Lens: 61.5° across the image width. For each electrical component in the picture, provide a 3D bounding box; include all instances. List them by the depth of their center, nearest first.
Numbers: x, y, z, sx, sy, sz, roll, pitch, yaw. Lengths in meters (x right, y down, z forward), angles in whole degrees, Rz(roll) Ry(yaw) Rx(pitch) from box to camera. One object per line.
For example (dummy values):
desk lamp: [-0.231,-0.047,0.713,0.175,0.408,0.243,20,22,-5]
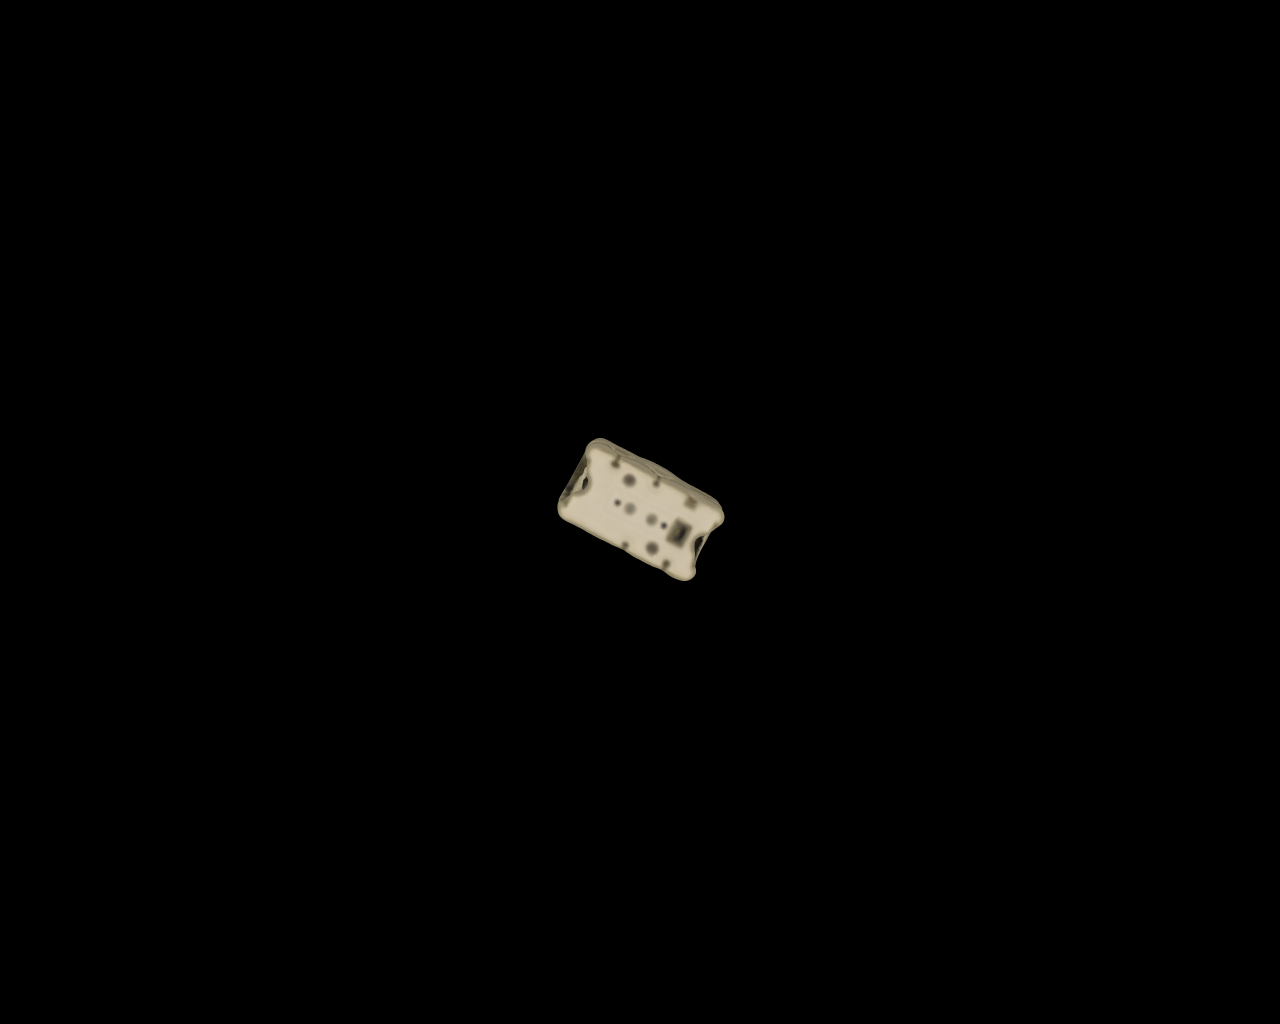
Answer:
electrical component: [0.001,-0.003,0.650,0.089,0.050,0.056,28,7,-4]
